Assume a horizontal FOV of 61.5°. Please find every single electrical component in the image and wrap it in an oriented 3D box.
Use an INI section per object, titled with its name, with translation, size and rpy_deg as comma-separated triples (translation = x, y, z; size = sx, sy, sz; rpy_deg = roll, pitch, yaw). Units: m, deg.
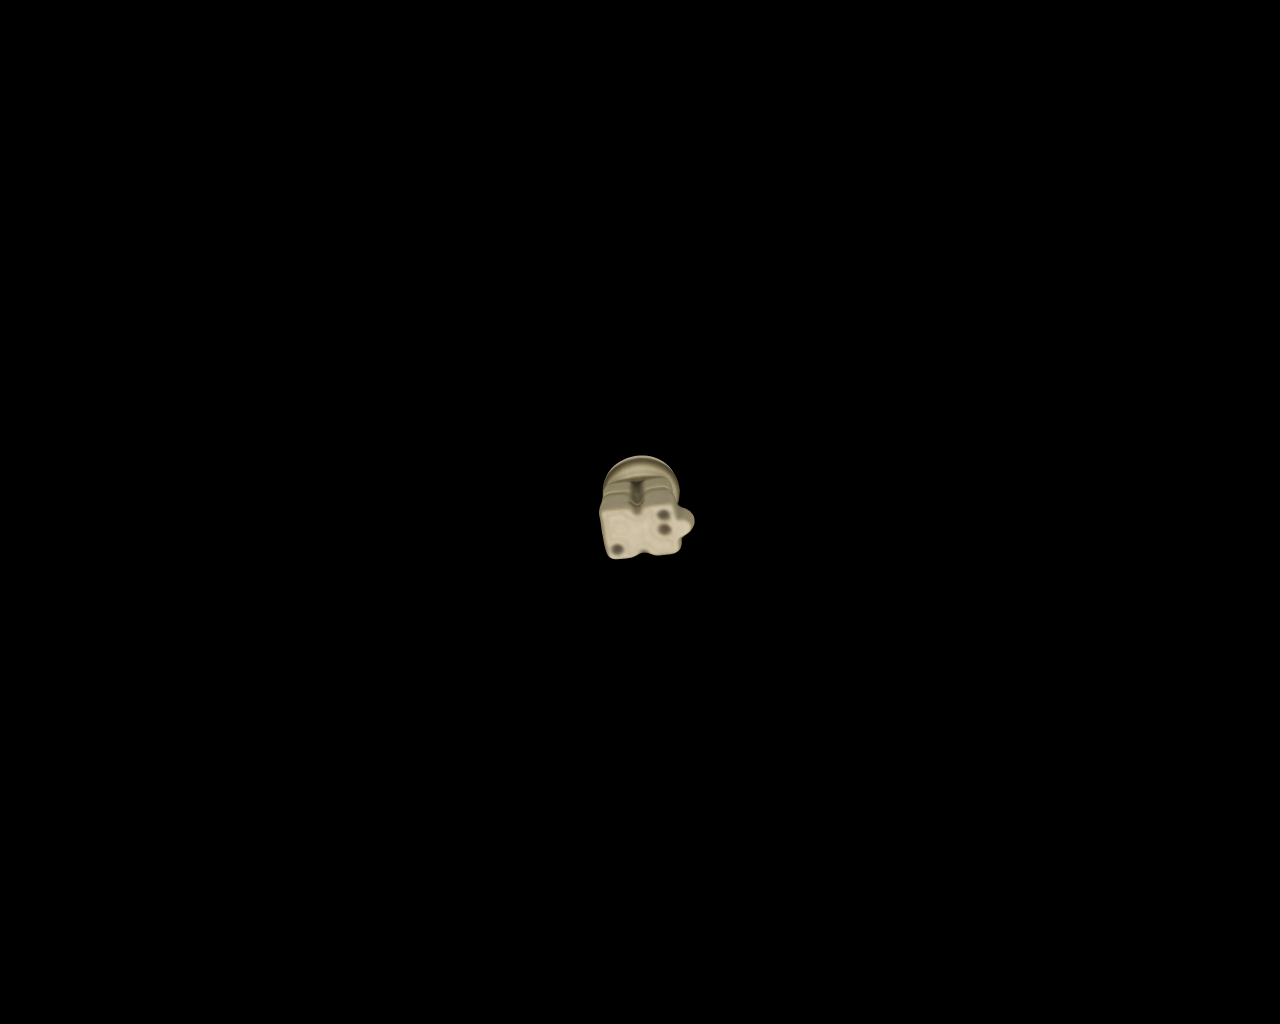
[electrical component]
translation = 0.001, -0.003, 0.650
size = 0.066, 0.048, 0.055
rpy_deg = -5, 31, 3
